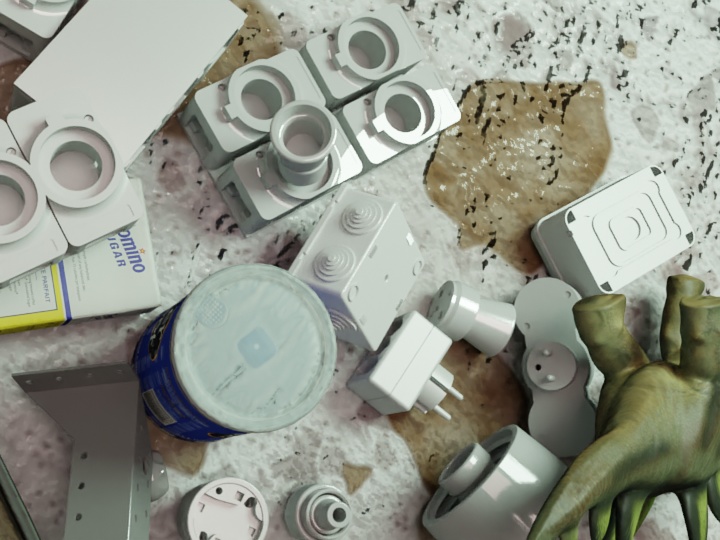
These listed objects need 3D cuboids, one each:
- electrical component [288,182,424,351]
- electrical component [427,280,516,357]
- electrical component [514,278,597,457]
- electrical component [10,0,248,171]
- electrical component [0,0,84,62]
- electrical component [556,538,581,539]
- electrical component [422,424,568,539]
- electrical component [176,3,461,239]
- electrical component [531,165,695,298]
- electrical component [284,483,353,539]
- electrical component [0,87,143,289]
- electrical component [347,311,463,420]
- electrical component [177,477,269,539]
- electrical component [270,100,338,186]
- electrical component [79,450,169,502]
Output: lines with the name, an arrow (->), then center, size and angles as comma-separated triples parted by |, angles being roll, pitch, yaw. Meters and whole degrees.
electrical component -> 0.000, 0.000, 0.778 | 0.048, 0.099, 0.099 | 18, 66, 29
electrical component -> 0.086, 0.037, 0.833 | 0.055, 0.045, 0.045 | 24, 71, -16
electrical component -> 0.150, 0.074, 0.827 | 0.052, 0.074, 0.138 | -9, 81, 18
electrical component -> -0.164, -0.145, 0.760 | 0.089, 0.062, 0.150 | 39, 68, -11
electrical component -> -0.261, -0.223, 0.737 | 0.150, 0.062, 0.089 | 30, 69, -14
electrical component -> 0.145, 0.239, 0.811 | 0.080, 0.051, 0.080 | 5, 77, -21
electrical component -> 0.092, 0.160, 0.778 | 0.060, 0.108, 0.108 | 44, 66, -1
electrical component -> -0.027, -0.116, 0.811 | 0.186, 0.060, 0.105 | -30, 91, -25
electrical component -> 0.208, -0.028, 0.890 | 0.113, 0.057, 0.078 | -27, 90, -25
electrical component -> -0.025, 0.170, 0.750 | 0.043, 0.062, 0.043 | 5, 77, -21
electrical component -> -0.220, -0.039, 0.654 | 0.150, 0.062, 0.089 | -27, 93, -19
electrical component -> 0.044, 0.081, 0.805 | 0.077, 0.047, 0.065 | 39, 67, -10
electrical component -> -0.095, 0.169, 0.730 | 0.055, 0.047, 0.055 | 5, 77, -21
electrical component -> -0.039, -0.082, 0.728 | 0.044, 0.065, 0.044 | 1, 76, -3
electrical component -> -0.161, 0.142, 0.716 | 0.061, 0.035, 0.035 | -12, 84, -22
